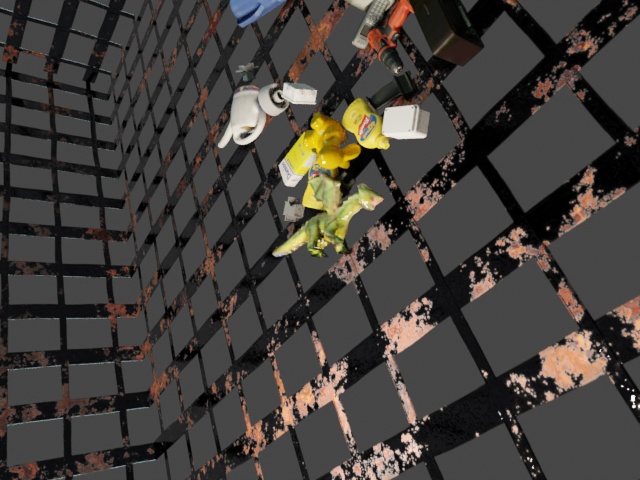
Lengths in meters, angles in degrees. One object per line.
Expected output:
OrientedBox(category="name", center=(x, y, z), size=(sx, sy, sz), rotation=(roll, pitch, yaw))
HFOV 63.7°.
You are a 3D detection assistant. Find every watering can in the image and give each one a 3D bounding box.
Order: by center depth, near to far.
OrientedBox(category="watering can", center=(-0.309, -0.476, 2.004), size=(0.104, 0.346, 0.225), rotation=(8, -97, -38))

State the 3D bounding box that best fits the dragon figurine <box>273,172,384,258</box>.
OrientedBox(category="dragon figurine", center=(0.005, -0.076, 1.519), size=(0.121, 0.409, 0.245), rotation=(16, -107, -50))
